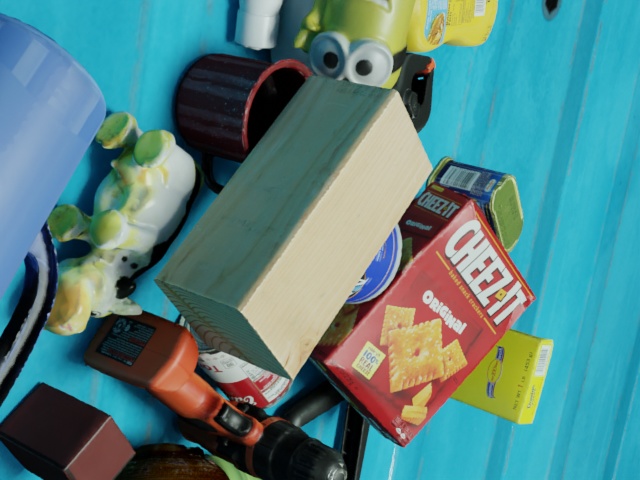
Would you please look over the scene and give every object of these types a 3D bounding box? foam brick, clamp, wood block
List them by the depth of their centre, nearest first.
[{"bbox_3d":[-0.186,0.149,0.783,0.051,0.078,0.053,-52,142,-29],"label":"foam brick"},{"bbox_3d":[-0.014,-0.014,0.789,0.206,0.090,0.090,-55,139,-22],"label":"wood block"},{"bbox_3d":[0.067,-0.127,0.982,0.120,0.039,0.171,67,31,-43],"label":"clamp"},{"bbox_3d":[0.037,0.147,1.123,0.164,0.036,0.210,47,65,-50],"label":"clamp"}]

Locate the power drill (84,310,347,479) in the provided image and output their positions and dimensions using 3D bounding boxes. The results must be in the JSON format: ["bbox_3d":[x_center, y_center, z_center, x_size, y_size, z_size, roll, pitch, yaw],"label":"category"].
[{"bbox_3d":[-0.084,0.132,0.841,0.187,0.185,0.057,50,62,-40],"label":"power drill"}]

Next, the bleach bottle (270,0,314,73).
[{"bbox_3d":[-0.003,-0.193,0.902,0.102,0.068,0.251,0,106,-52],"label":"bleach bottle"}]

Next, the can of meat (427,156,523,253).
[{"bbox_3d":[0.175,-0.037,1.192,0.057,0.084,0.102,-51,140,-27],"label":"can of meat"}]

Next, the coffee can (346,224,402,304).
[{"bbox_3d":[-0.006,0.001,0.943,0.140,0.103,0.103,11,95,-55],"label":"coffee can"}]

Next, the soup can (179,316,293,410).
[{"bbox_3d":[-0.071,0.096,0.926,0.068,0.069,0.102,-56,142,-22],"label":"soup can"}]

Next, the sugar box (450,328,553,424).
[{"bbox_3d":[0.157,0.127,1.157,0.048,0.176,0.093,12,93,-57],"label":"sugar box"}]

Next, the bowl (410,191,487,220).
[{"bbox_3d":[0.101,0.018,1.117,0.161,0.055,0.162,-13,116,-29],"label":"bowl"}]

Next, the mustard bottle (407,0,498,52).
[{"bbox_3d":[0.101,-0.231,1.029,0.191,0.058,0.096,-19,114,-49],"label":"mustard bottle"}]

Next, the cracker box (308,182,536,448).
[{"bbox_3d":[0.098,0.077,1.057,0.213,0.072,0.164,-47,127,-10],"label":"cracker box"}]

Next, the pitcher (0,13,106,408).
[{"bbox_3d":[-0.223,-0.005,0.626,0.242,0.145,0.149,-62,177,-20],"label":"pitcher"}]

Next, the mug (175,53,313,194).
[{"bbox_3d":[-0.062,-0.091,0.845,0.093,0.082,0.117,7,99,-55],"label":"mug"}]
